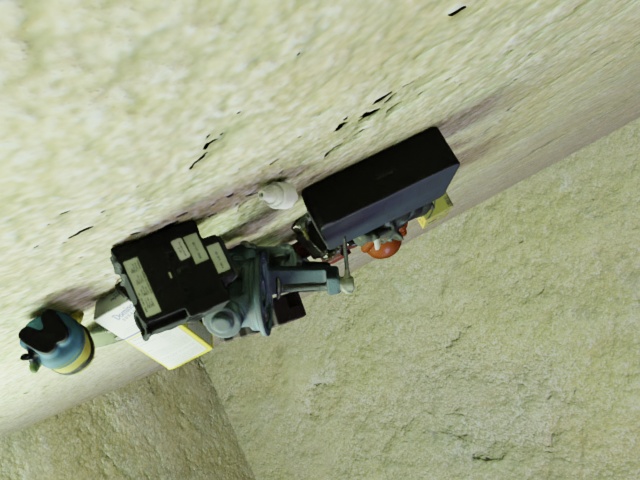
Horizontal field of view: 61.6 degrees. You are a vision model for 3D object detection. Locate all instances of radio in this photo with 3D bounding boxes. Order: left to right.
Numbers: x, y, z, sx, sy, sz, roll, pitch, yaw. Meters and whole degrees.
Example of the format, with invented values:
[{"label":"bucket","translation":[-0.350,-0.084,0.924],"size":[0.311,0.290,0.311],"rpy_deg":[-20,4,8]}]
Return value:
[{"label":"radio","translation":[0.092,-0.074,0.833],"size":[0.230,0.073,0.131],"rpy_deg":[-25,163,-4]}]

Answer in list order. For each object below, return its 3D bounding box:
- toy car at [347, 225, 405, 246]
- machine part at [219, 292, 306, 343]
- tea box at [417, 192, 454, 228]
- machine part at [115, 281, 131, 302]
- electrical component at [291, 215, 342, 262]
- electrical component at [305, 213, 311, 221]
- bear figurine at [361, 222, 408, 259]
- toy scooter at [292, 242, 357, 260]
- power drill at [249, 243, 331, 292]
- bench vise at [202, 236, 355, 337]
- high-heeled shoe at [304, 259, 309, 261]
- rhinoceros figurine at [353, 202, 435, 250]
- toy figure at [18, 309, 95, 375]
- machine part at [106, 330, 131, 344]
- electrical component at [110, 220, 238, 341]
[{"label":"toy car","translation":[0.111,-0.050,1.031],"size":[0.202,0.089,0.053],"rpy_deg":[-17,-154,-40]},{"label":"machine part","translation":[-0.112,0.140,0.994],"size":[0.179,0.056,0.179],"rpy_deg":[-17,176,-1]},{"label":"tea box","translation":[0.231,-0.087,1.160],"size":[0.068,0.098,0.169],"rpy_deg":[-28,170,7]},{"label":"machine part","translation":[-0.230,0.052,0.737],"size":[0.084,0.039,0.139],"rpy_deg":[-24,-173,4]},{"label":"electrical component","translation":[-0.003,-0.004,0.970],"size":[0.045,0.102,0.078],"rpy_deg":[-29,-163,45]},{"label":"electrical component","translation":[0.019,-0.060,0.923],"size":[0.094,0.021,0.063],"rpy_deg":[-24,171,-13]},{"label":"bear figurine","translation":[0.137,-0.037,1.219],"size":[0.120,0.132,0.195],"rpy_deg":[-27,154,-8]},{"label":"toy scooter","translation":[0.017,-0.008,1.077],"size":[0.184,0.075,0.135],"rpy_deg":[-22,171,2]},{"label":"power drill","translation":[-0.097,0.065,1.033],"size":[0.232,0.086,0.207],"rpy_deg":[0,162,6]},{"label":"bench vise","translation":[-0.071,0.062,0.793],"size":[0.241,0.128,0.224],"rpy_deg":[-4,-166,3]},{"label":"high-heeled shoe","translation":[-0.119,0.105,1.174],"size":[0.145,0.086,0.249],"rpy_deg":[-9,-155,23]},{"label":"rhinoceros figurine","translation":[0.130,-0.051,0.968],"size":[0.190,0.073,0.111],"rpy_deg":[-29,131,-33]},{"label":"toy figure","translation":[-0.372,0.149,0.763],"size":[0.082,0.089,0.180],"rpy_deg":[-16,171,-21]},{"label":"machine part","translation":[-0.261,0.109,0.914],"size":[0.243,0.079,0.079],"rpy_deg":[-28,172,11]},{"label":"electrical component","translation":[-0.171,0.045,0.654],"size":[0.134,0.115,0.058],"rpy_deg":[-20,172,-27]}]
